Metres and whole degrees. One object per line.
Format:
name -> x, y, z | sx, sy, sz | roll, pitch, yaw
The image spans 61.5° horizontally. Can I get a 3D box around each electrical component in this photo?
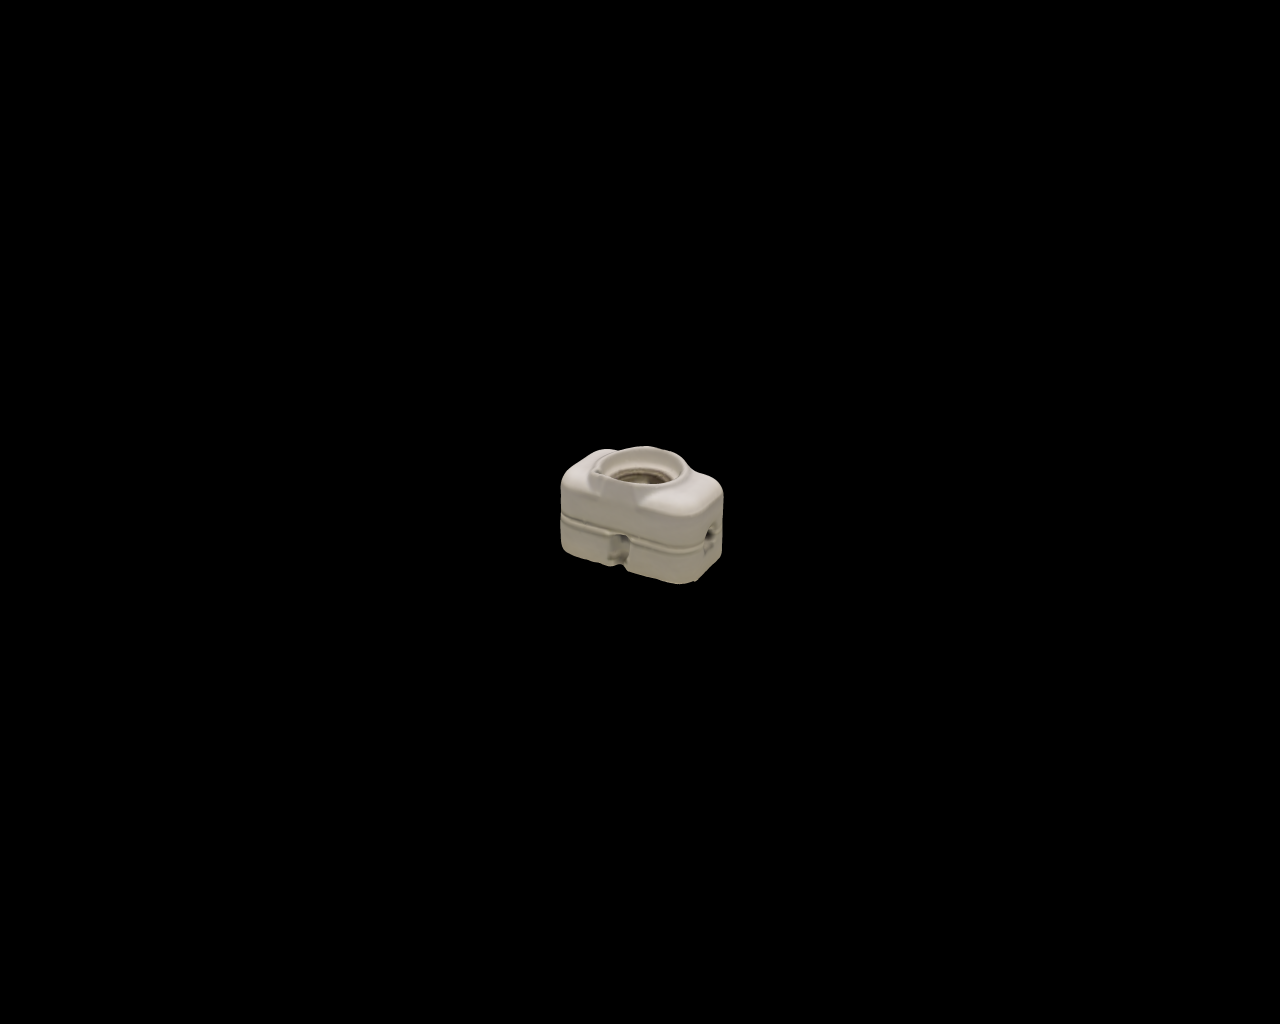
electrical component -> 0.001, -0.003, 0.650 | 0.095, 0.059, 0.054 | 16, 32, 27
